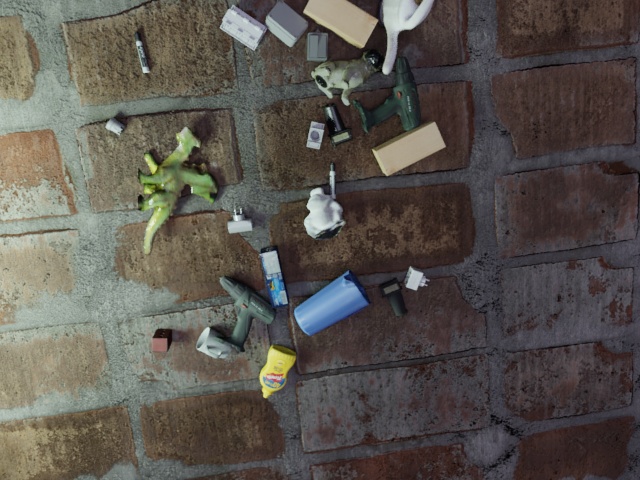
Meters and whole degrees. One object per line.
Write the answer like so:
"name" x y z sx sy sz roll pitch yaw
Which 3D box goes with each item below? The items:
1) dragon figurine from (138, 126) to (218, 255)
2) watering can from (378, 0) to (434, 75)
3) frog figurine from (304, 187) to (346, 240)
"dragon figurine" -0.447 -0.156 1.640 0.243 0.406 0.123 -1 -166 -12
"watering can" 0.238 -0.656 1.513 0.345 0.103 0.228 -59 -152 9
"frog figurine" 0.005 -0.085 1.698 0.136 0.121 0.162 -33 -113 14
